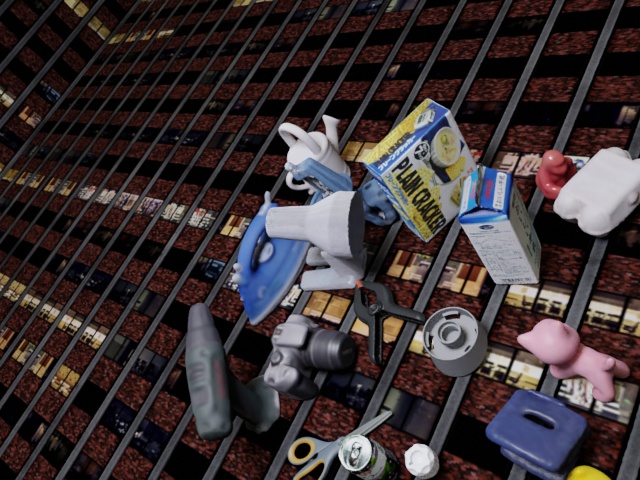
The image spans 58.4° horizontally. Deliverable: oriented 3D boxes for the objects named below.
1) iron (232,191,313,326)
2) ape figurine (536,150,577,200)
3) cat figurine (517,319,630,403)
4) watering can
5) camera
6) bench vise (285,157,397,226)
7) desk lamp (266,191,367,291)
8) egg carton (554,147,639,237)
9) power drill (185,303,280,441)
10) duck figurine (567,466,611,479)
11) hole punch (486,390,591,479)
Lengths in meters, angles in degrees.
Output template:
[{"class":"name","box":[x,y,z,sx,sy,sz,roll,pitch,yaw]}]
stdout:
[{"class":"iron","box":[-0.117,0.033,1.176,0.118,0.142,0.258,6,62,38]},{"class":"ape figurine","box":[0.397,-0.114,0.964,0.078,0.092,0.075,-49,45,-6]},{"class":"cat figurine","box":[0.343,0.152,0.781,0.127,0.118,0.067,22,72,43]},{"class":"watering can","box":[-0.017,-0.192,1.238,0.100,0.195,0.173,1,59,36]},{"class":"camera","box":[-0.017,0.202,1.008,0.136,0.101,0.143,-1,58,35]},{"class":"bench vise","box":[0.043,-0.106,1.112,0.207,0.220,0.121,-30,46,12]},{"class":"desk lamp","box":[0.010,0.004,1.058,0.202,0.214,0.118,-8,54,30]},{"class":"egg carton","box":[0.456,-0.076,0.910,0.150,0.070,0.107,-45,44,-2]},{"class":"power drill","box":[-0.157,0.245,0.996,0.075,0.209,0.229,-26,47,17]},{"class":"duck figurine","box":[0.330,0.320,0.686,0.077,0.086,0.104,-27,46,15]},{"class":"hole punch","box":[0.289,0.253,0.762,0.108,0.091,0.101,19,70,42]}]
